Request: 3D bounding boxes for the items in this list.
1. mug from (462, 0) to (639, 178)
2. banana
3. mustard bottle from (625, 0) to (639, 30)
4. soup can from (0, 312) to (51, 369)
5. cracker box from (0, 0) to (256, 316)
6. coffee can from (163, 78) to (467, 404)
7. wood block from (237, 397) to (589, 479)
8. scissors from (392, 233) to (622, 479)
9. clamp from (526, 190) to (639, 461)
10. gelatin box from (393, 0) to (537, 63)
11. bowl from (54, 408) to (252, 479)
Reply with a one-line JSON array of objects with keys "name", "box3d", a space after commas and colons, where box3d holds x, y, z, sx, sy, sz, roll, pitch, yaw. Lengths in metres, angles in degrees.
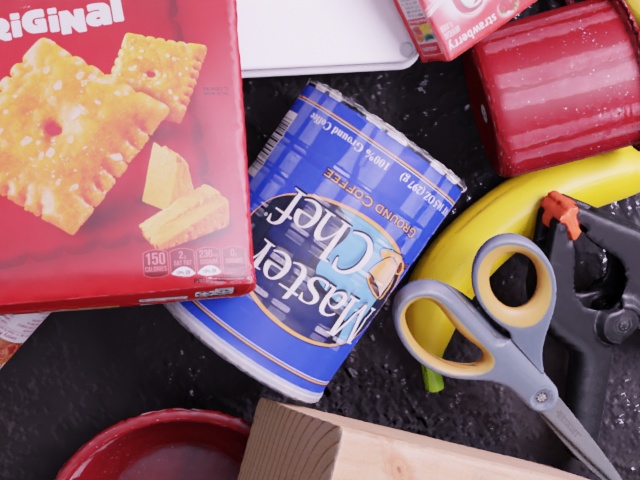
[{"name": "mug", "box3d": [0.123, -0.092, 0.582, 0.081, 0.093, 0.117, -15, 67, 3]}, {"name": "banana", "box3d": [0.113, -0.001, 0.617, 0.198, 0.037, 0.069, -43, 121, 2]}, {"name": "mustard bottle", "box3d": [0.207, -0.141, 0.594, 0.096, 0.058, 0.191, -29, 99, -9]}, {"name": "soup can", "box3d": [-0.166, 0.014, 0.570, 0.068, 0.068, 0.102, 42, 91, -10]}, {"name": "cracker box", "box3d": [-0.118, -0.075, 0.482, 0.164, 0.072, 0.214, -4, 86, -9]}, {"name": "coffee can", "box3d": [-0.004, 0.001, 0.568, 0.102, 0.103, 0.140, 34, 93, -10]}, {"name": "wood block", "box3d": [0.065, 0.154, 0.566, 0.205, 0.091, 0.090, 18, 84, -28]}, {"name": "scissors", "box3d": [0.128, 0.067, 0.589, 0.201, 0.016, 0.096, 31, 106, -23]}, {"name": "clamp", "box3d": [0.161, 0.051, 0.613, 0.120, 0.039, 0.171, -43, 114, -2]}, {"name": "gelatin box", "box3d": [0.076, -0.143, 0.543, 0.089, 0.030, 0.073, -35, 110, -20]}, {"name": "bowl", "box3d": [-0.078, 0.166, 0.607, 0.162, 0.055, 0.162, -1, 98, -6]}]
